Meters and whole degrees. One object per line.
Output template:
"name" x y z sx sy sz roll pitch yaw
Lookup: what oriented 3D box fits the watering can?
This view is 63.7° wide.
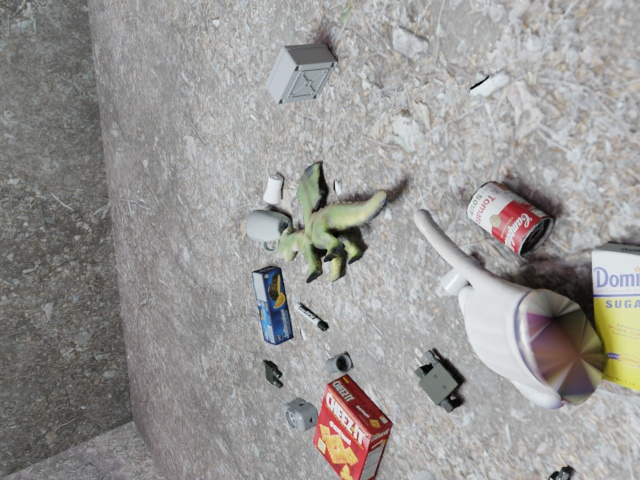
"watering can" 0.258 0.100 0.731 0.105 0.347 0.223 -32 3 -14

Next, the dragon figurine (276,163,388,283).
"dragon figurine" 0.003 -0.055 1.088 0.122 0.247 0.402 -5 -33 -34
